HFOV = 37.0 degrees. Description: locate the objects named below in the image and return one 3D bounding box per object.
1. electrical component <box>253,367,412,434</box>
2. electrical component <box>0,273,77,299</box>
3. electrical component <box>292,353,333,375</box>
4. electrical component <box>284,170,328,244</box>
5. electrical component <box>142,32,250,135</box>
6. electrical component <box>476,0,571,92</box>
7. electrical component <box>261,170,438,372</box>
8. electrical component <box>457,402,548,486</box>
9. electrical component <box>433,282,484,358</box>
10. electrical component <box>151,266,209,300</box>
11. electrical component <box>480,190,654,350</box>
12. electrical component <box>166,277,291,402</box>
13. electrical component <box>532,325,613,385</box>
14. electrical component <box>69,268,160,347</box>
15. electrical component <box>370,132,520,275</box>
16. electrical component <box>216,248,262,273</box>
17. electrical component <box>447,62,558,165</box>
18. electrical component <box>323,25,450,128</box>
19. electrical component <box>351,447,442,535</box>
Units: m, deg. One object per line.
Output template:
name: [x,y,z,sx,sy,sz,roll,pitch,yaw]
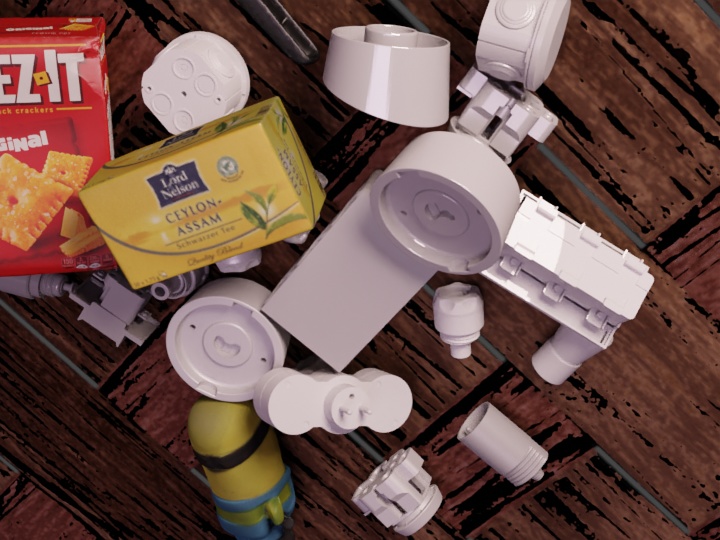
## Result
electrical component: [-0.016,0.116,0.933,0.138,0.074,0.052,3,94,-27]
electrical component: [-0.307,0.008,1.020,0.078,0.040,0.040,14,118,9]
electrical component: [-0.035,0.111,0.991,0.043,0.043,0.062,-23,109,24]
electrical component: [-0.052,-0.057,0.913,0.048,0.048,0.062,38,112,-4]
electrical component: [-0.136,-0.152,0.886,0.080,0.051,0.080,7,117,13]
electrical component: [0.120,-0.175,0.785,0.051,0.080,0.080,19,119,13]
electrical component: [0.000,0.000,0.915,0.089,0.061,0.150,39,119,-5]
electrical component: [0.132,0.160,0.966,0.081,0.043,0.043,40,119,-6]
electrical component: [0.085,0.045,0.924,0.043,0.043,0.062,2,117,15]
electrical component: [-0.167,0.006,0.966,0.048,0.062,0.048,7,117,13]
electrical component: [0.166,-0.003,0.857,0.121,0.063,0.078,32,77,-1]
electrical component: [-0.115,0.058,0.976,0.108,0.060,0.108,5,117,9]
electrical component: [0.176,0.066,0.910,0.044,0.044,0.065,36,124,-3]
electrical component: [-0.223,0.029,1.005,0.081,0.042,0.063,35,118,-3]
electrical component: [0.069,-0.055,0.813,0.108,0.060,0.108,22,146,16]
electrical component: [-0.111,-0.032,0.942,0.043,0.043,0.062,-3,113,17]
electrical component: [0.104,-0.114,0.832,0.078,0.058,0.057,35,117,-3]
electrical component: [0.022,-0.151,0.815,0.099,0.099,0.064,10,111,11]
electrical component: [0.039,0.211,1.011,0.057,0.058,0.078,45,119,-5]
